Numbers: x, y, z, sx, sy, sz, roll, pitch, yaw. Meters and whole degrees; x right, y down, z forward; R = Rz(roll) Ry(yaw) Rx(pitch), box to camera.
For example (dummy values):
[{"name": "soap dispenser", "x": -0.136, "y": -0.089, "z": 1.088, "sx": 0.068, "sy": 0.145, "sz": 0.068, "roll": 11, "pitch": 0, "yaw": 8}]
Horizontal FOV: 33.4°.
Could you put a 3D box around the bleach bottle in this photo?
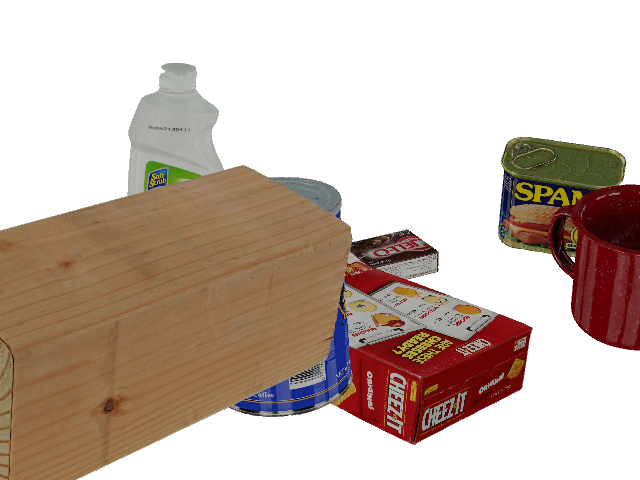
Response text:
[{"name": "bleach bottle", "x": -0.119, "y": -0.031, "z": 0.946, "sx": 0.102, "sy": 0.251, "sz": 0.068, "roll": 0, "pitch": 24, "yaw": -9}]

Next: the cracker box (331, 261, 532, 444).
[{"name": "cracker box", "x": 0.055, "y": 0.095, "z": 0.970, "sx": 0.214, "sy": 0.072, "sz": 0.163, "roll": 21, "pitch": 26, "yaw": 40}]

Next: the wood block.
[{"name": "wood block", "x": -0.089, "y": 0.038, "z": 0.535, "sx": 0.090, "sy": 0.091, "sz": 0.205, "roll": 31, "pitch": 34, "yaw": 33}]

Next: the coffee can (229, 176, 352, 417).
[{"name": "coffee can", "x": -0.032, "y": 0.037, "z": 0.752, "sx": 0.103, "sy": 0.140, "sz": 0.103, "roll": -4, "pitch": 22, "yaw": 1}]

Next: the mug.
[{"name": "mug", "x": 0.204, "y": 0.015, "z": 0.723, "sx": 0.117, "sy": 0.081, "sz": 0.093, "roll": 26, "pitch": 41, "yaw": 38}]

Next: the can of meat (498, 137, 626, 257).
[{"name": "can of meat", "x": 0.206, "y": -0.035, "z": 0.926, "sx": 0.102, "sy": 0.084, "sz": 0.057, "roll": 10, "pitch": 41, "yaw": 14}]

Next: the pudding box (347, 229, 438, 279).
[{"name": "pudding box", "x": 0.100, "y": 0.025, "z": 1.531, "sx": 0.113, "sy": 0.039, "sz": 0.090, "roll": -15, "pitch": 26, "yaw": -21}]
